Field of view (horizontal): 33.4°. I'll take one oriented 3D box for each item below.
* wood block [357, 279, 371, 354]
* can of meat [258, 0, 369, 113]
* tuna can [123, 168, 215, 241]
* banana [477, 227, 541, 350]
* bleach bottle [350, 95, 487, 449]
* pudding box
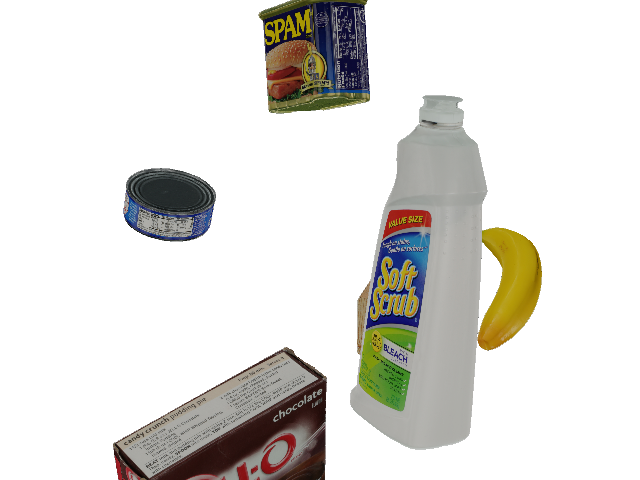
[{"bbox_3d":[0.122,0.090,1.556,0.091,0.090,0.205,6,21,15],"label":"wood block"},{"bbox_3d":[-0.005,-0.151,0.872,0.057,0.084,0.102,-5,2,-35],"label":"can of meat"},{"bbox_3d":[-0.145,-0.034,1.020,0.086,0.034,0.086,10,30,-6],"label":"tuna can"},{"bbox_3d":[0.178,0.038,1.018,0.070,0.037,0.197,-25,25,17],"label":"banana"},{"bbox_3d":[0.075,0.019,0.782,0.068,0.251,0.103,-6,18,-28],"label":"bleach bottle"},{"bbox_3d":[-0.049,0.119,0.556,0.113,0.090,0.039,-29,46,-33],"label":"pudding box"}]
